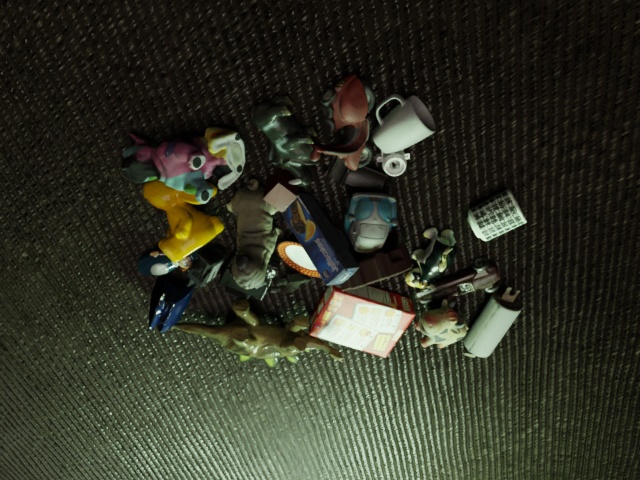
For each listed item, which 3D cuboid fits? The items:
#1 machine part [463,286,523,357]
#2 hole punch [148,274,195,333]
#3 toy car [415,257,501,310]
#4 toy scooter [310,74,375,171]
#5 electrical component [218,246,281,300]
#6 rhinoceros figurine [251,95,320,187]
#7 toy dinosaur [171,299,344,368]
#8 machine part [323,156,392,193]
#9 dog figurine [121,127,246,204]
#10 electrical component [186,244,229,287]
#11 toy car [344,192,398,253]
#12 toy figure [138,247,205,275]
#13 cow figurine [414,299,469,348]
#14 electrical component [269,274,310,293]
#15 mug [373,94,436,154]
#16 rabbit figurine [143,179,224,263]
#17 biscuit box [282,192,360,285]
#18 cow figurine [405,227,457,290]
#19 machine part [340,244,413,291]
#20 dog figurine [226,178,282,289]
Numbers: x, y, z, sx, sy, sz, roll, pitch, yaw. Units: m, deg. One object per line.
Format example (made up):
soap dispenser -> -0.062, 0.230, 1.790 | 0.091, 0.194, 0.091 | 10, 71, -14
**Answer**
machine part -> 0.427, 0.209, 1.331 | 0.079, 0.079, 0.243 | 13, 123, -9
hole punch -> -0.354, 0.151, 1.277 | 0.092, 0.116, 0.142 | 19, 124, -22
toy car -> 0.329, 0.110, 1.278 | 0.202, 0.053, 0.089 | -22, 126, 14
toy scooter -> 0.037, -0.209, 1.000 | 0.135, 0.075, 0.183 | -20, 122, -27
electrical component -> -0.169, 0.079, 1.255 | 0.115, 0.058, 0.134 | 23, 122, -13
rhinoceros figurine -> -0.062, -0.188, 1.053 | 0.112, 0.073, 0.190 | -24, 122, 15
toy dinosaur -> -0.171, 0.239, 1.314 | 0.472, 0.105, 0.198 | 13, 146, 7
machine part -> 0.083, -0.137, 1.111 | 0.139, 0.039, 0.084 | 22, 118, -13
dog figurine -> -0.280, -0.165, 1.061 | 0.219, 0.191, 0.108 | 19, 135, 29
electrical component -> -0.265, 0.071, 1.232 | 0.048, 0.075, 0.119 | 37, 118, 10
toy car -> 0.099, -0.025, 1.131 | 0.109, 0.103, 0.161 | 7, 147, -6
toy figure -> -0.338, 0.046, 1.235 | 0.155, 0.058, 0.064 | -12, 163, 7
cow figurine -> 0.295, 0.202, 1.273 | 0.127, 0.085, 0.194 | -31, 152, 25
electrical component -> -0.071, 0.105, 1.276 | 0.094, 0.021, 0.063 | -5, 149, -36
mug -> 0.148, -0.219, 1.026 | 0.107, 0.081, 0.109 | -34, 126, 32
rabbit figurine -> -0.294, -0.062, 1.125 | 0.162, 0.122, 0.173 | -32, 101, 18
biscuit box -> -0.002, -0.003, 1.115 | 0.059, 0.203, 0.063 | -43, 158, 25
cow figurine -> 0.252, 0.060, 1.214 | 0.068, 0.098, 0.167 | 11, 125, -16
machine part -> 0.118, 0.059, 1.177 | 0.179, 0.179, 0.056 | -20, 88, 14
dog figurine -> -0.140, -0.013, 1.107 | 0.121, 0.191, 0.172 | -11, 123, 8
